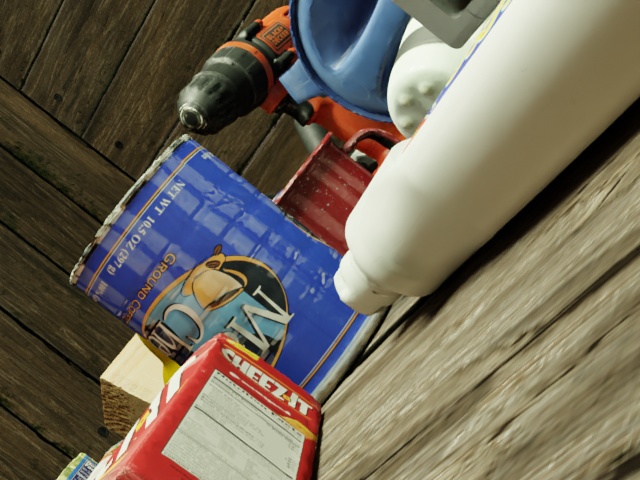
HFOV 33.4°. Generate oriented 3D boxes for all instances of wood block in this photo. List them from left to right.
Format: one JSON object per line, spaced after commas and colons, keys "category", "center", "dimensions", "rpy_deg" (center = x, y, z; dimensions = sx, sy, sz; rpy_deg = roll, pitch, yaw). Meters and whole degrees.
{"category": "wood block", "center": [-0.120, 0.106, 1.056], "dimensions": [0.205, 0.090, 0.091], "rpy_deg": [-54, -19, -38]}

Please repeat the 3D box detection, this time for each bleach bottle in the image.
{"category": "bleach bottle", "center": [0.075, -0.051, 0.402], "dimensions": [0.251, 0.068, 0.102], "rpy_deg": [-53, 1, 38]}

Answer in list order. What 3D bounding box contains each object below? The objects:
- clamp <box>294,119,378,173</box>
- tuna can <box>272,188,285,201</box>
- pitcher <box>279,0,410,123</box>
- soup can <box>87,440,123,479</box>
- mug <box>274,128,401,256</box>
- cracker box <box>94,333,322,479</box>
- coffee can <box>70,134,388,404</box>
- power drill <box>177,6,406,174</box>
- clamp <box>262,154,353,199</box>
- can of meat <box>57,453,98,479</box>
{"category": "clamp", "center": [0.016, -0.056, 0.908], "dimensions": [0.171, 0.120, 0.039], "rpy_deg": [-61, -12, -54]}
{"category": "tuna can", "center": [-0.005, 0.001, 0.782], "dimensions": [0.033, 0.086, 0.086], "rpy_deg": [-50, 2, -4]}
{"category": "pitcher", "center": [0.072, -0.185, 0.773], "dimensions": [0.242, 0.149, 0.145], "rpy_deg": [-54, -26, -54]}
{"category": "soup can", "center": [-0.122, 0.175, 0.681], "dimensions": [0.068, 0.068, 0.102], "rpy_deg": [-52, 3, 10]}
{"category": "mug", "center": [0.017, -0.015, 0.659], "dimensions": [0.117, 0.081, 0.093], "rpy_deg": [-53, 3, -13]}
{"category": "cracker box", "center": [-0.078, 0.134, 0.420], "dimensions": [0.164, 0.072, 0.213], "rpy_deg": [-52, 2, 6]}
{"category": "coffee can", "center": [-0.047, 0.026, 0.574], "dimensions": [0.103, 0.140, 0.103], "rpy_deg": [-52, 2, 3]}
{"category": "power drill", "center": [-0.002, -0.088, 0.814], "dimensions": [0.057, 0.187, 0.184], "rpy_deg": [-48, 3, 41]}
{"category": "clamp", "center": [0.001, -0.028, 1.037], "dimensions": [0.209, 0.036, 0.164], "rpy_deg": [-48, -33, -29]}
{"category": "can of meat", "center": [-0.170, 0.215, 0.784], "dimensions": [0.102, 0.084, 0.057], "rpy_deg": [-50, 3, 36]}
